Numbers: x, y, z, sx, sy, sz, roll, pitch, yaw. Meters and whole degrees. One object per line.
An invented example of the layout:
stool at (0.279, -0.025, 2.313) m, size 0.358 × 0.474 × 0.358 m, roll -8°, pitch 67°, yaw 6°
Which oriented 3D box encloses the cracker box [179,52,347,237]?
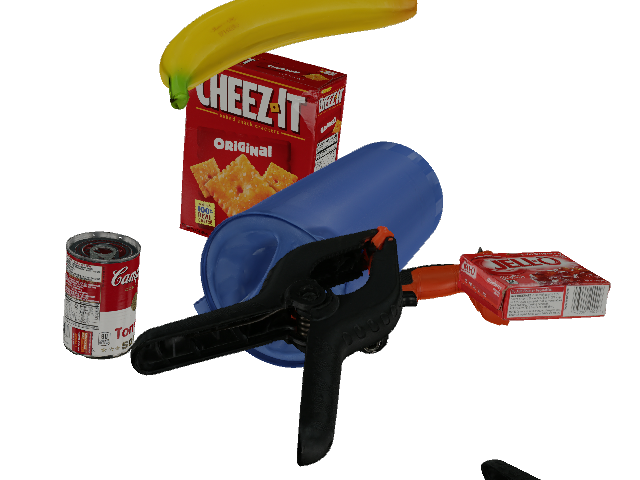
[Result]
cracker box at (-0.068, -0.094, 1.177) m, size 0.164 × 0.214 × 0.072 m, roll 18°, pitch 29°, yaw 22°

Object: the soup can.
soup can at (-0.205, 0.051, 0.996) m, size 0.068 × 0.102 × 0.068 m, roll 7°, pitch 21°, yaw -3°

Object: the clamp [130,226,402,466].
clamp at (-0.002, 0.050, 0.575) m, size 0.120 × 0.039 × 0.171 m, roll 36°, pitch 51°, yaw 27°

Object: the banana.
banana at (-0.029, -0.132, 0.682) m, size 0.197 × 0.037 × 0.070 m, roll -29°, pitch 59°, yaw -28°

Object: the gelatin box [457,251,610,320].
gelatin box at (0.157, 0.032, 0.795) m, size 0.089 × 0.030 × 0.073 m, roll -1°, pitch 18°, yaw -19°

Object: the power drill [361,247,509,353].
power drill at (0.114, 0.065, 1.199) m, size 0.187 × 0.057 × 0.184 m, roll -2°, pitch 28°, yaw -3°

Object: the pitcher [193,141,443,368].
pitcher at (0.006, 0.002, 0.928) m, size 0.149 × 0.145 × 0.242 m, roll 23°, pitch 31°, yaw 20°

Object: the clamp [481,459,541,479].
clamp at (0.211, 0.241, 0.839) m, size 0.210 × 0.036 × 0.164 m, roll 0°, pitch 33°, yaw 25°
